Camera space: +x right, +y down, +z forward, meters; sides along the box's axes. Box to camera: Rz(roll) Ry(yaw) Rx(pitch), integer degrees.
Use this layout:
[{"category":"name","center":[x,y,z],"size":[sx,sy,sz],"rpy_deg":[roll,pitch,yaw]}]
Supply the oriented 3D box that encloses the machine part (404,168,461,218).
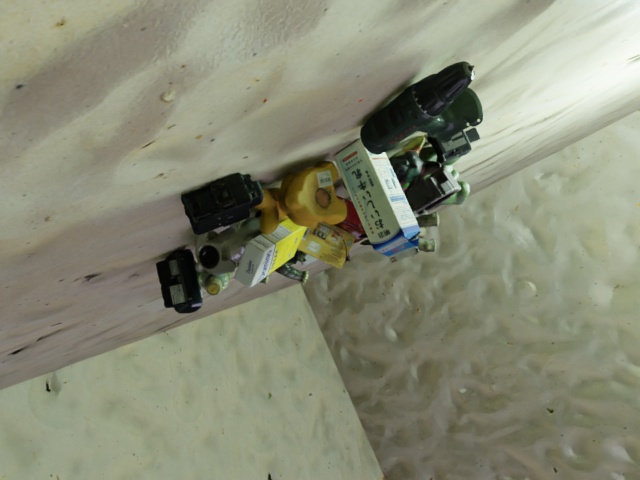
[{"category":"machine part","center":[0.230,-0.093,1.204],"size":[0.179,0.056,0.179],"rpy_deg":[-30,172,-5]}]

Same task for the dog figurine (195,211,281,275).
[{"category":"dog figurine","center":[-0.165,0.005,1.156],"size":[0.172,0.121,0.190],"rpy_deg":[-27,173,19]}]

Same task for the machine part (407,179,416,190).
[{"category":"machine part","center":[0.251,-0.162,1.465],"size":[0.079,0.079,0.243],"rpy_deg":[-28,173,28]}]

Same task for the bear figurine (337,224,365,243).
[{"category":"bear figurine","center":[0.057,-0.065,1.494],"size":[0.120,0.132,0.195],"rpy_deg":[-15,154,30]}]

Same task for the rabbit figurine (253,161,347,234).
[{"category":"rabbit figurine","center":[-0.056,-0.067,1.034],"size":[0.162,0.121,0.173],"rpy_deg":[-29,-163,-36]}]

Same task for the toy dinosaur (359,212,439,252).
[{"category":"toy dinosaur","center":[0.200,-0.021,1.379],"size":[0.199,0.105,0.471],"rpy_deg":[0,-172,1]}]

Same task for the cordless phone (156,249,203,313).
[{"category":"cordless phone","center":[-0.316,0.106,1.294],"size":[0.089,0.146,0.184],"rpy_deg":[-15,170,-1]}]

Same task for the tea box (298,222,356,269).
[{"category":"tea box","center":[-0.003,-0.004,1.346],"size":[0.169,0.098,0.068],"rpy_deg":[29,178,-38]}]

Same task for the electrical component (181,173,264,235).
[{"category":"electrical component","center":[-0.165,-0.063,0.922],"size":[0.134,0.058,0.115],"rpy_deg":[-22,175,-11]}]

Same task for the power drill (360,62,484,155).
[{"category":"power drill","center":[0.194,-0.213,0.892],"size":[0.232,0.086,0.207],"rpy_deg":[-28,176,40]}]

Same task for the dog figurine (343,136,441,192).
[{"category":"dog figurine","center":[0.178,-0.147,1.239],"size":[0.219,0.108,0.191],"rpy_deg":[-32,169,33]}]

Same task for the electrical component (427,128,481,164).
[{"category":"electrical component","center":[0.311,-0.224,1.217],"size":[0.119,0.075,0.047],"rpy_deg":[-19,173,-3]}]

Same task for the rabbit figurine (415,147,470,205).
[{"category":"rabbit figurine","center":[0.290,-0.184,1.317],"size":[0.159,0.121,0.170],"rpy_deg":[0,124,-20]}]

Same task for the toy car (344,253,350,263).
[{"category":"toy car","center":[0.003,0.002,1.515],"size":[0.053,0.202,0.089],"rpy_deg":[-57,153,-16]}]

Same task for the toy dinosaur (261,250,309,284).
[{"category":"toy dinosaur","center":[-0.162,0.046,1.500],"size":[0.405,0.131,0.192],"rpy_deg":[-15,144,43]}]
